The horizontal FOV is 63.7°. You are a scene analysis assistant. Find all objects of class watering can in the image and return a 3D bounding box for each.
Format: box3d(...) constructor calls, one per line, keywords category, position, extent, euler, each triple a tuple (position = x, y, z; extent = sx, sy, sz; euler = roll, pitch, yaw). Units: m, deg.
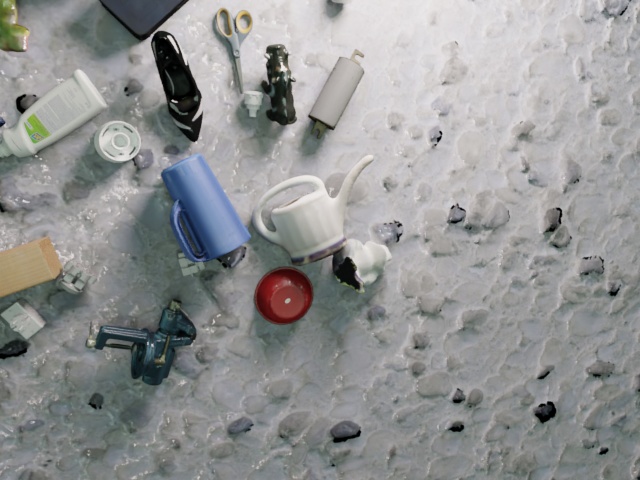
box3d(category="watering can", position=(0.004, -0.065, 1.300), extent=(0.346, 0.105, 0.222), euler=(-21, 103, 9))

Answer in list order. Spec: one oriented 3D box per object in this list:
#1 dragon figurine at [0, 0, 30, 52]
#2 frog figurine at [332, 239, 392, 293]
box3d(category="dragon figurine", position=(-0.738, -0.558, 1.059), extent=(0.242, 0.123, 0.409), euler=(-44, 97, 5))
box3d(category="frog figurine", position=(0.111, 0.053, 1.381), extent=(0.162, 0.121, 0.137), euler=(-41, 101, -42))
